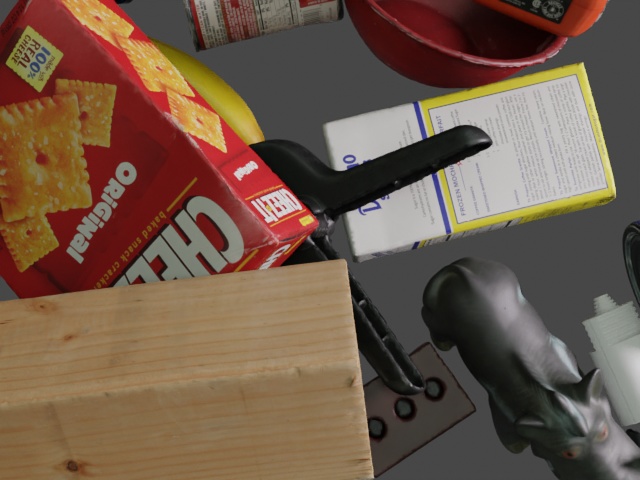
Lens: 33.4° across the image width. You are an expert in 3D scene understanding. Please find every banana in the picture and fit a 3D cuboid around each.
[{"bbox_3d":[-0.128,-0.107,0.722,0.198,0.037,0.070,11,101,4],"label":"banana"}]

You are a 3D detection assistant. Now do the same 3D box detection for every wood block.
[{"bbox_3d":[-0.080,0.082,0.584,0.206,0.090,0.091,-7,124,1],"label":"wood block"}]

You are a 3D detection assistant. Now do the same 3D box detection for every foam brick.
[{"bbox_3d":[0.052,0.107,0.678,0.078,0.051,0.053,-34,83,-4],"label":"foam brick"}]

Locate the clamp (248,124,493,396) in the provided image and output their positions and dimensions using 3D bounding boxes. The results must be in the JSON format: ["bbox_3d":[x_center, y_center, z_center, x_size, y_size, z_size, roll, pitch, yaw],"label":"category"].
[{"bbox_3d":[-0.004,0.001,0.669,0.210,0.036,0.164,9,90,26],"label":"clamp"}]

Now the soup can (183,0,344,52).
[{"bbox_3d":[-0.040,-0.169,0.711,0.102,0.068,0.068,-12,82,-2],"label":"soup can"}]

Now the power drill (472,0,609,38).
[{"bbox_3d":[0.135,-0.225,0.687,0.184,0.057,0.187,22,54,4],"label":"power drill"}]

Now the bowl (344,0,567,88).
[{"bbox_3d":[0.076,-0.149,0.692,0.162,0.055,0.162,13,47,-14],"label":"bowl"}]

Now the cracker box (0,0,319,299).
[{"bbox_3d":[-0.134,-0.030,0.658,0.214,0.072,0.164,48,114,7],"label":"cracker box"}]

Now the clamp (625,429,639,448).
[{"bbox_3d":[0.264,0.175,0.672,0.120,0.039,0.171,-13,82,0],"label":"clamp"}]

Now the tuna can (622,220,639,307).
[{"bbox_3d":[0.223,0.025,0.671,0.033,0.086,0.086,-19,82,-1],"label":"tuna can"}]

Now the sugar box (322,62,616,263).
[{"bbox_3d":[0.097,-0.050,0.705,0.176,0.048,0.093,-13,81,3],"label":"sugar box"}]
